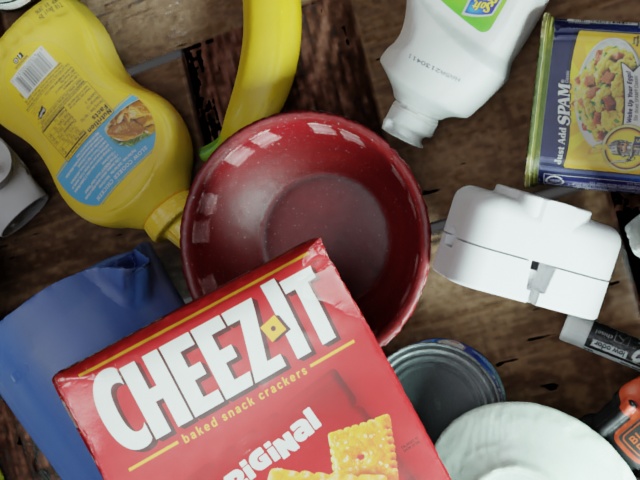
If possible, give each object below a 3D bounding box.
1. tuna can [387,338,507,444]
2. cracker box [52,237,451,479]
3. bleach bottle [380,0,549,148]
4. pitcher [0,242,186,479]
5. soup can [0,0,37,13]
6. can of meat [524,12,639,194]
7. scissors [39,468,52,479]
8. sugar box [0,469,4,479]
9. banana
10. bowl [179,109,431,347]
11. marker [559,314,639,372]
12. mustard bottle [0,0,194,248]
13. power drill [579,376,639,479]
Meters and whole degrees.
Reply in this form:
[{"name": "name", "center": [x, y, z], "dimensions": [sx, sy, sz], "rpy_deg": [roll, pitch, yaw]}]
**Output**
[{"name": "tuna can", "center": [0.072, 0.104, 0.663], "dimensions": [0.086, 0.033, 0.086], "rpy_deg": [0, 91, 17]}, {"name": "cracker box", "center": [-0.024, 0.129, 0.582], "dimensions": [0.164, 0.072, 0.214], "rpy_deg": [-28, 90, -16]}, {"name": "bleach bottle", "center": [0.097, -0.177, 0.633], "dimensions": [0.103, 0.068, 0.251], "rpy_deg": [31, 102, 22]}, {"name": "pitcher", "center": [-0.105, 0.137, 0.679], "dimensions": [0.145, 0.149, 0.243], "rpy_deg": [-34, 84, -5]}, {"name": "soup can", "center": [-0.210, -0.185, 0.698], "dimensions": [0.068, 0.102, 0.068], "rpy_deg": [-2, 100, -13]}, {"name": "can of meat", "center": [0.167, -0.077, 0.618], "dimensions": [0.084, 0.057, 0.102], "rpy_deg": [7, 93, 15]}, {"name": "scissors", "center": [-0.130, 0.230, 0.710], "dimensions": [0.016, 0.096, 0.202], "rpy_deg": [-32, 82, -26]}, {"name": "sugar box", "center": [-0.312, 0.202, 0.778], "dimensions": [0.176, 0.048, 0.093], "rpy_deg": [-24, 85, 15]}, {"name": "banana", "center": [-0.044, -0.148, 0.691], "dimensions": [0.070, 0.037, 0.198], "rpy_deg": [6, 93, 17]}, {"name": "bowl", "center": [-0.004, 0.001, 0.673], "dimensions": [0.162, 0.055, 0.162], "rpy_deg": [0, 92, 17]}, {"name": "marker", "center": [0.202, 0.073, 0.630], "dimensions": [0.121, 0.020, 0.020], "rpy_deg": [22, 98, 16]}, {"name": "mustard bottle", "center": [-0.141, -0.066, 0.712], "dimensions": [0.096, 0.058, 0.192], "rpy_deg": [-44, 79, 12]}, {"name": "power drill", "center": [0.220, 0.165, 0.600], "dimensions": [0.188, 0.057, 0.185], "rpy_deg": [45, 117, 8]}]
